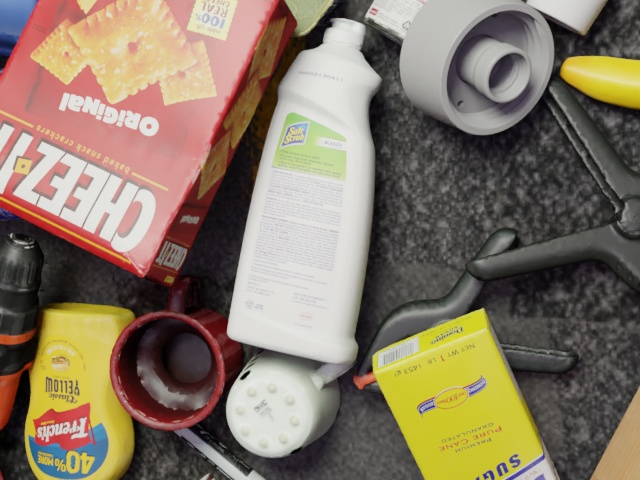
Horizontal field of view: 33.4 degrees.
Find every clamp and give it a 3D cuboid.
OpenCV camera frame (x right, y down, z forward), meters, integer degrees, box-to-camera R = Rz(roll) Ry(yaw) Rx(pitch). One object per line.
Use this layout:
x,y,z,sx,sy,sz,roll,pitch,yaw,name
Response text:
0.220,-0.007,0.793,0.210,0.036,0.164,28,85,5,clamp
0.111,0.083,0.831,0.171,0.039,0.120,-35,82,11,clamp

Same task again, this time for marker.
-0.096,0.169,0.887,0.121,0.020,0.020,39,100,7,marker

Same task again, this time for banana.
0.281,-0.130,0.785,0.198,0.037,0.069,-18,74,11,banana

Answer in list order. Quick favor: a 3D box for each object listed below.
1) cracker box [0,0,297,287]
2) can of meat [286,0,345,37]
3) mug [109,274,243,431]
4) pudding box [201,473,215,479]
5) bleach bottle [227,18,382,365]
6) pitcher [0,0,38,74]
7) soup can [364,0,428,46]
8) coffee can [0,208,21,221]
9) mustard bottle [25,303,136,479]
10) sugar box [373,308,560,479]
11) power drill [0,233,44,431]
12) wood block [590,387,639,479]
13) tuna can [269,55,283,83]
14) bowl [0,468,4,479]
-0.136,-0.098,0.750,0.164,0.072,0.213,25,87,13,cracker box
-0.030,-0.203,0.812,0.102,0.084,0.057,39,106,0,can of meat
-0.110,0.086,0.853,0.093,0.081,0.117,2,94,11,mug
-0.109,0.265,0.887,0.113,0.039,0.090,-40,85,12,pudding box
0.003,-0.039,0.803,0.102,0.068,0.251,12,90,9,bleach bottle
-0.296,-0.205,0.845,0.243,0.149,0.145,9,114,14,pitcher
0.086,-0.192,0.802,0.068,0.068,0.102,32,100,8,soup can
-0.191,-0.070,0.848,0.140,0.102,0.103,-3,93,12,coffee can
-0.200,0.151,0.887,0.096,0.058,0.191,3,95,21,mustard bottle
0.116,0.149,0.807,0.093,0.048,0.176,-23,104,12,sugar box
-0.309,0.045,0.869,0.188,0.057,0.185,30,115,22,power drill
0.269,0.157,0.769,0.090,0.091,0.206,25,98,-4,wood block
-0.074,-0.156,0.854,0.086,0.033,0.086,1,94,11,tuna can
-0.332,0.217,0.920,0.162,0.055,0.162,1,94,11,bowl
